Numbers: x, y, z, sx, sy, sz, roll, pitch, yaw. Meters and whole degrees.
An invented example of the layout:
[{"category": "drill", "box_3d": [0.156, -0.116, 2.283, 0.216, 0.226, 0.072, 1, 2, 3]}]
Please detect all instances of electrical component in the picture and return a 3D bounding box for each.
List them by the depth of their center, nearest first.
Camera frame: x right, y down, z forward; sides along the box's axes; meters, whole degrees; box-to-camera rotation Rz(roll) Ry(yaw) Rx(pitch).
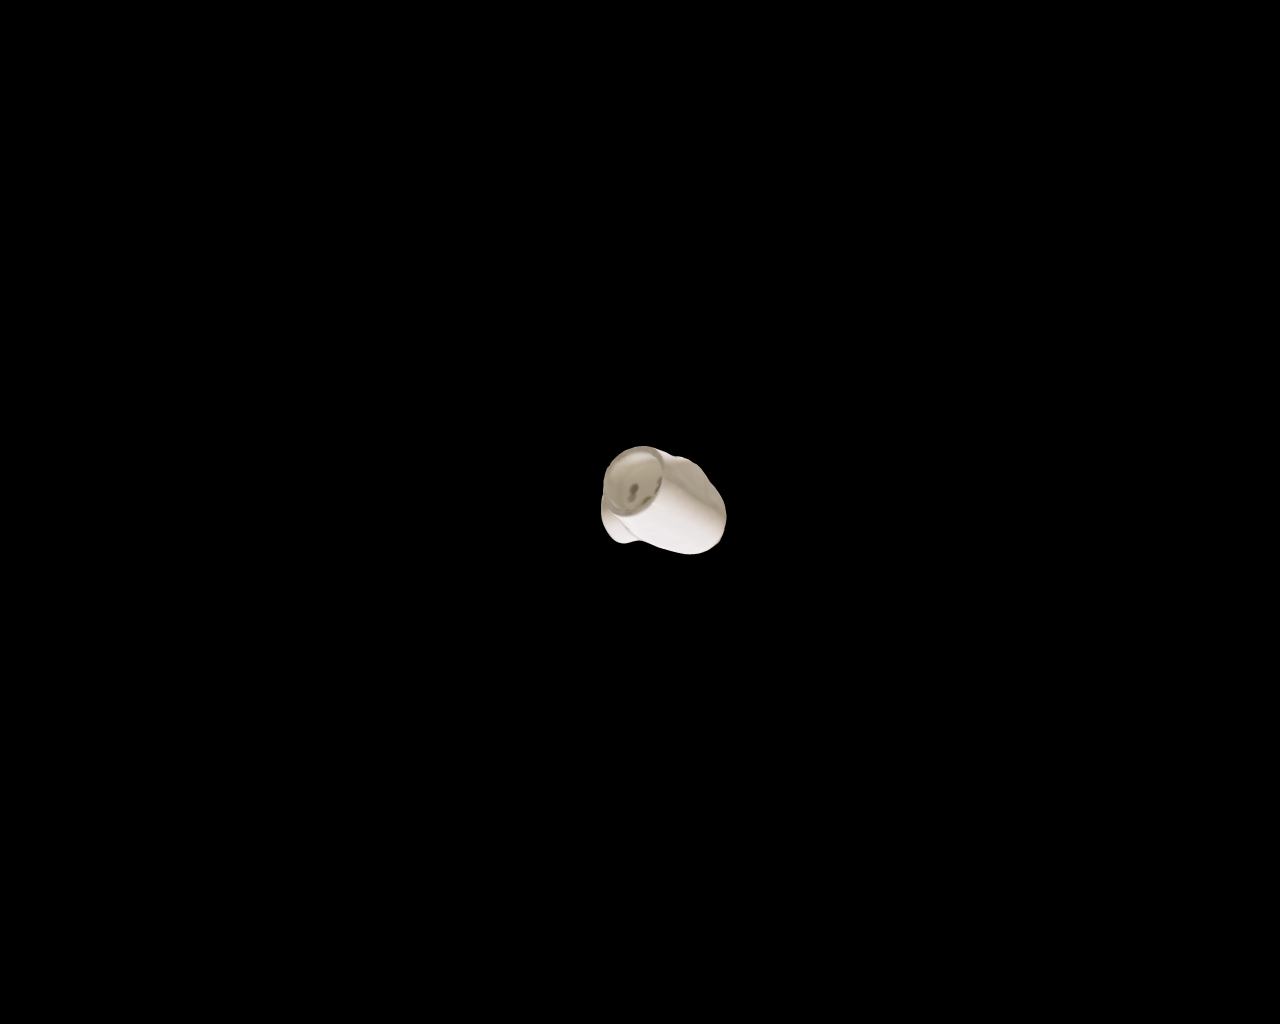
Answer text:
[{"category": "electrical component", "box_3d": [0.001, -0.003, 0.650, 0.079, 0.044, 0.077, -13, -26, 29]}]
